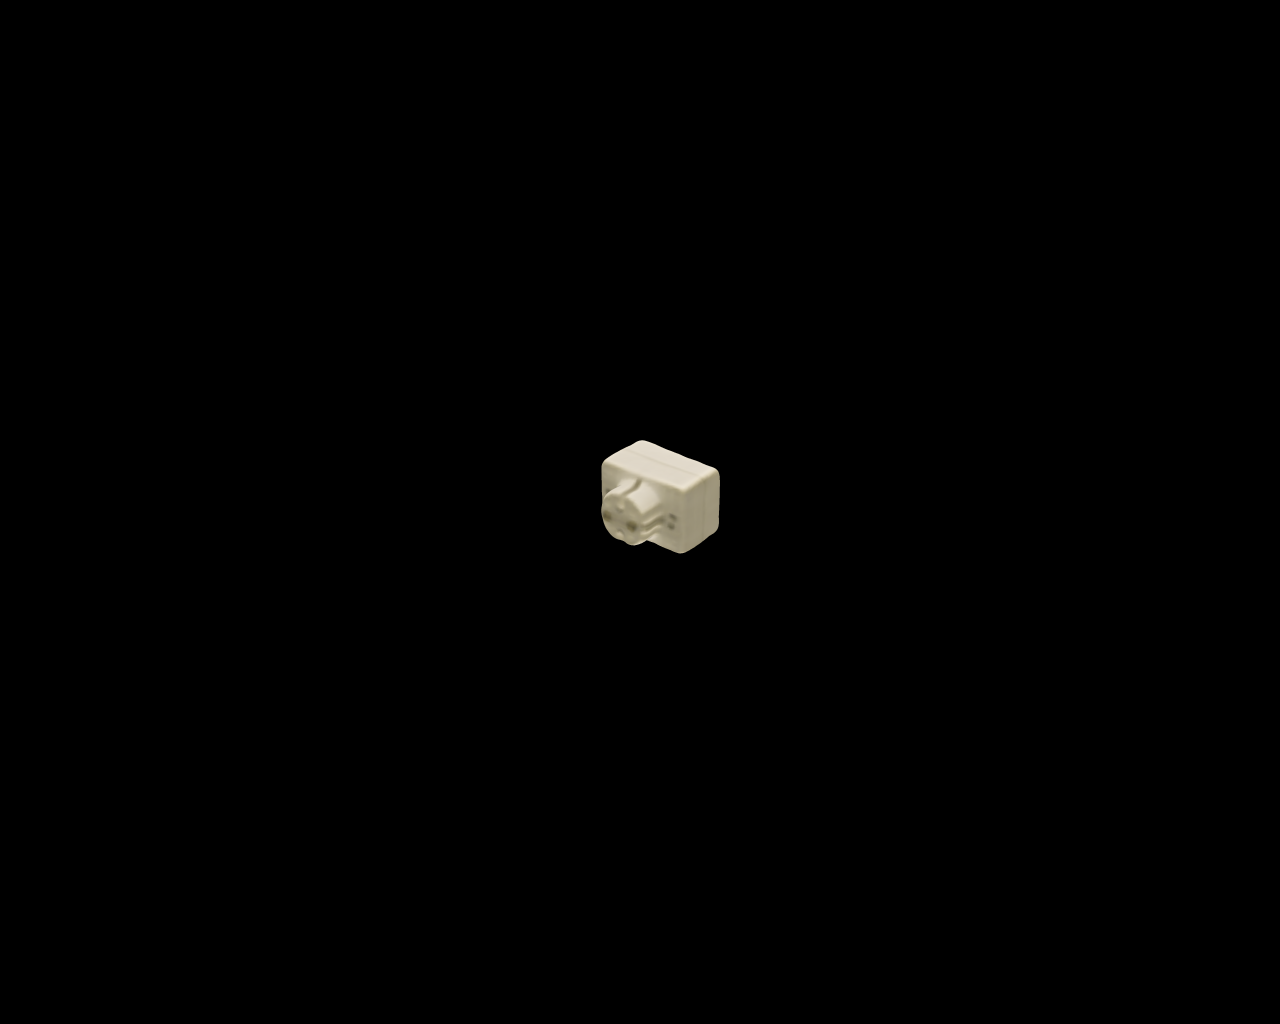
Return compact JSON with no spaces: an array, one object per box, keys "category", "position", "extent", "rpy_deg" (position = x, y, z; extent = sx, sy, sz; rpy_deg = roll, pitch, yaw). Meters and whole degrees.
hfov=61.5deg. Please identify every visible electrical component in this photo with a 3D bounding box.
[{"category":"electrical component","position":[0.001,-0.003,0.650],"extent":[0.066,0.047,0.077],"rpy_deg":[22,37,34]}]
